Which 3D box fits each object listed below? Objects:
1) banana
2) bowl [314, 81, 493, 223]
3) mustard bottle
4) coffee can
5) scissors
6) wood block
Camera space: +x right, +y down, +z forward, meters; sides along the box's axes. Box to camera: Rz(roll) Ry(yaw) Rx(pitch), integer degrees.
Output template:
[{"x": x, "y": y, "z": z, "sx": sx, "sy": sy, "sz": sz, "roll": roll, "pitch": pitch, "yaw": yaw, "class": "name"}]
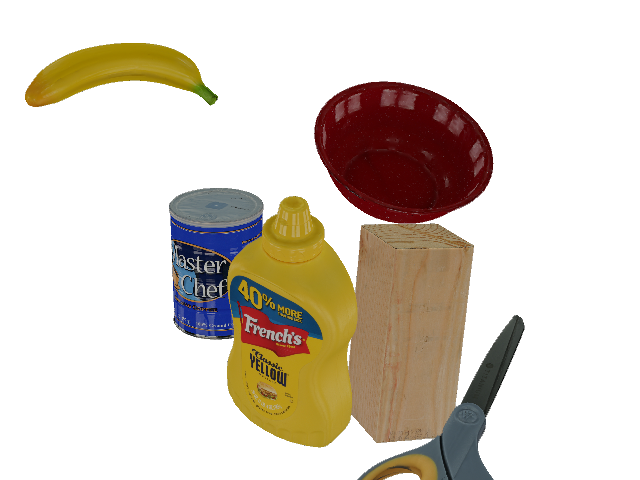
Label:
[{"x": -0.197, "y": -0.164, "z": 1.045, "sx": 0.197, "sy": 0.070, "sz": 0.037, "roll": -7, "pitch": -39, "yaw": -31, "class": "banana"}, {"x": 0.069, "y": -0.068, "z": 0.955, "sx": 0.162, "sy": 0.162, "sz": 0.055, "roll": 0, "pitch": -40, "yaw": -14, "class": "bowl"}, {"x": -0.020, "y": 0.052, "z": 0.737, "sx": 0.096, "sy": 0.192, "sz": 0.058, "roll": 27, "pitch": 43, "yaw": 28, "class": "mustard bottle"}, {"x": -0.114, "y": 0.024, "z": 1.185, "sx": 0.103, "sy": 0.140, "sz": 0.103, "roll": 1, "pitch": 23, "yaw": -1, "class": "coffee can"}, {"x": 0.089, "y": 0.110, "z": 0.564, "sx": 0.096, "sy": 0.016, "sz": 0.201, "roll": 27, "pitch": 46, "yaw": 32, "class": "scissors"}, {"x": 0.090, "y": 0.093, "z": 1.102, "sx": 0.090, "sy": 0.206, "sz": 0.091, "roll": -1, "pitch": 16, "yaw": -20, "class": "wood block"}]
